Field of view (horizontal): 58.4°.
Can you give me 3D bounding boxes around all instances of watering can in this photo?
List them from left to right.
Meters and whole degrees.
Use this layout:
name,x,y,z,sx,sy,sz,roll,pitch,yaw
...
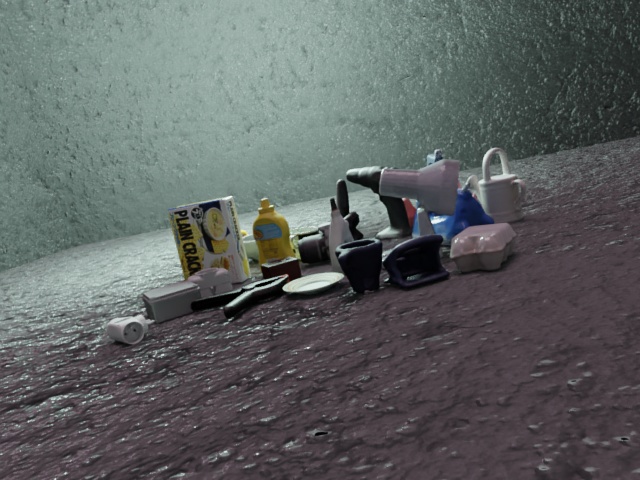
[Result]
name,x,y,z,sx,sy,sz,roll,pitch,yaw
watering can,0.461,-0.143,1.503,0.172,0.194,0.101,-5,11,37

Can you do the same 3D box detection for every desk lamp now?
name,x,y,z,sx,sy,sz,roll,pitch,yaw
desk lamp,0.216,-0.061,1.248,0.203,0.213,0.118,-10,9,10

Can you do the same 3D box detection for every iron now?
name,x,y,z,sx,sy,sz,roll,pitch,yaw
iron,0.299,-0.069,1.419,0.119,0.141,0.257,-17,10,-28

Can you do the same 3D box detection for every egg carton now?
name,x,y,z,sx,sy,sz,roll,pitch,yaw
egg carton,0.318,0.013,1.114,0.107,0.069,0.151,-6,10,32

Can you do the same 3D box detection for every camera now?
name,x,y,z,sx,sy,sz,roll,pitch,yaw
camera,0.013,0.005,1.467,0.136,0.101,0.143,-12,9,3

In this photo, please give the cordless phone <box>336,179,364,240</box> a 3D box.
name,x,y,z,sx,sy,sz,roll,pitch,yaw
cordless phone,0.060,-0.081,1.675,0.094,0.185,0.148,-10,9,13

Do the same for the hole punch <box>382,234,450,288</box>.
name,x,y,z,sx,sy,sz,roll,pitch,yaw
hole punch,0.176,0.036,1.088,0.109,0.091,0.101,-14,9,-16

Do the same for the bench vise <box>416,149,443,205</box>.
name,x,y,z,sx,sy,sz,roll,pitch,yaw
bench vise,0.305,-0.135,1.575,0.122,0.220,0.206,-18,11,-32

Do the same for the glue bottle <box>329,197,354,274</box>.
name,x,y,z,sx,sy,sz,roll,pitch,yaw
glue bottle,0.045,-0.011,1.292,0.037,0.173,0.078,-6,11,33

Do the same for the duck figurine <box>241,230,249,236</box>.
name,x,y,z,sx,sy,sz,roll,pitch,yaw
duck figurine,-0.252,0.012,1.826,0.104,0.086,0.078,-9,9,18

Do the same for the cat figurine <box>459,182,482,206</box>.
name,x,y,z,sx,sy,sz,roll,pitch,yaw
cat figurine,0.409,-0.117,1.656,0.067,0.118,0.127,-19,11,-36

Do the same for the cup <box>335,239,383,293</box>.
name,x,y,z,sx,sy,sz,roll,pitch,yaw
cup,0.075,0.056,1.084,0.091,0.095,0.118,-6,10,32

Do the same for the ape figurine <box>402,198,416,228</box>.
name,x,y,z,sx,sy,sz,roll,pitch,yaw
ape figurine,0.263,-0.082,1.716,0.077,0.092,0.076,-11,9,8

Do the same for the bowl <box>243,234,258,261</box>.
name,x,y,z,sx,sy,sz,roll,pitch,yaw
bowl,-0.162,0.020,1.696,0.167,0.075,0.167,-12,9,2

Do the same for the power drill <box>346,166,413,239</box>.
name,x,y,z,sx,sy,sz,roll,pitch,yaw
power drill,0.186,-0.110,1.616,0.228,0.208,0.076,-6,11,35
